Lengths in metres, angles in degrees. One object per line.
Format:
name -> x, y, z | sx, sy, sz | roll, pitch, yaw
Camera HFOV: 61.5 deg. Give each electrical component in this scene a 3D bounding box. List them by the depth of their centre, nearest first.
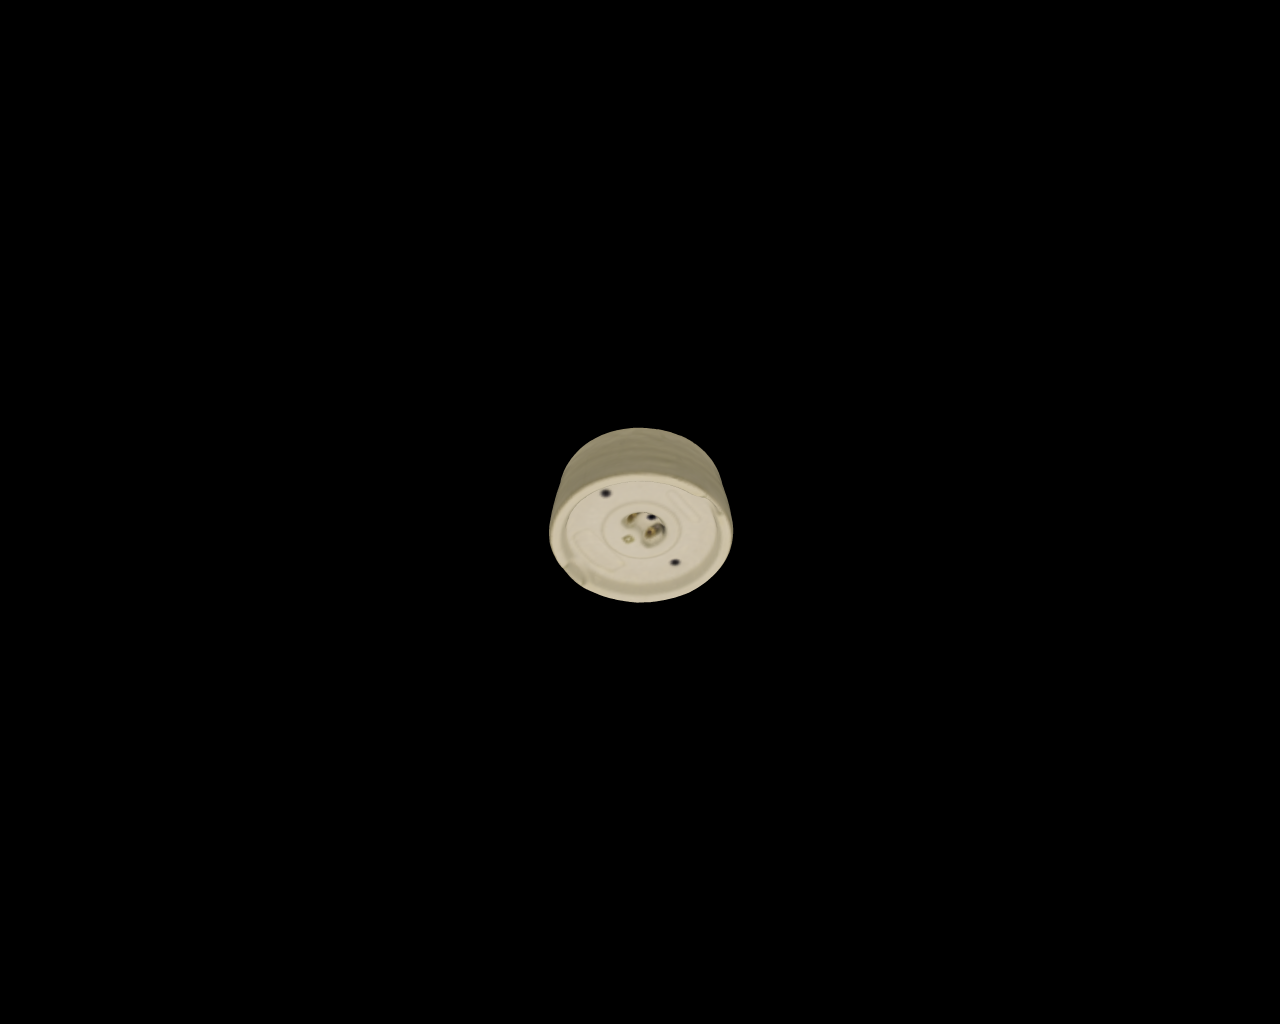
electrical component -> 0.001, -0.003, 0.650 | 0.108, 0.108, 0.060 | 0, 43, 0
